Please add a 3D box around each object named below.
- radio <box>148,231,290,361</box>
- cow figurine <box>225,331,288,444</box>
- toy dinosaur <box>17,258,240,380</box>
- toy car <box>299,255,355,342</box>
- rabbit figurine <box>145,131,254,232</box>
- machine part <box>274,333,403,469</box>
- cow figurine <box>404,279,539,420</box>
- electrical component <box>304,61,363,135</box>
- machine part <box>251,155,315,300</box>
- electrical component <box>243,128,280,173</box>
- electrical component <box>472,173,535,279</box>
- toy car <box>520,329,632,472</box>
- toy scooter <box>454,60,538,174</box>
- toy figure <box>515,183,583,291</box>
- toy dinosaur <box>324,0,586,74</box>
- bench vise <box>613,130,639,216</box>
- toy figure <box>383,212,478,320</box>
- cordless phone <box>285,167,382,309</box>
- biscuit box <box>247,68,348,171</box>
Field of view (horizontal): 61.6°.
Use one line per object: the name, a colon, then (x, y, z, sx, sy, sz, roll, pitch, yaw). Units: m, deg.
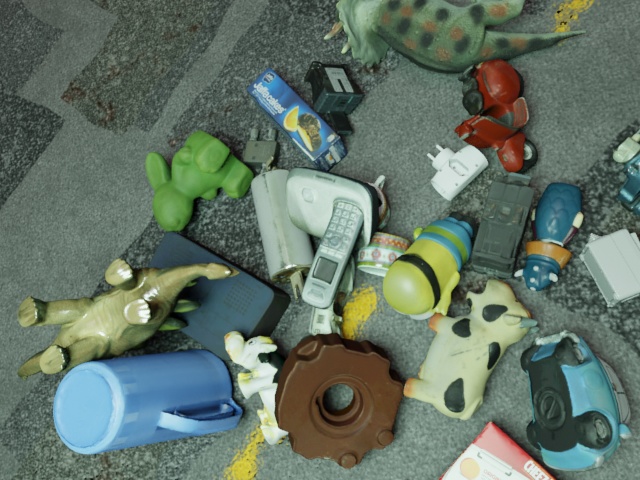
radio: (-0.176, 0.091, 0.860, 0.230, 0.073, 0.131, 27, 85, 24)
cow figurine: (-0.068, 0.193, 0.765, 0.098, 0.068, 0.167, -25, 102, -8)
toy dinosaur: (-0.303, 0.123, 0.752, 0.472, 0.198, 0.105, -22, 76, 19)
toy car: (0.013, 0.106, 0.792, 0.056, 0.073, 0.201, 4, 76, 20)
rabbit figurine: (-0.229, -0.100, 0.905, 0.159, 0.121, 0.170, 34, 84, 30)
machine part: (0.025, 0.213, 0.720, 0.179, 0.056, 0.179, -1, 96, -8)
cow figurine: (0.207, 0.142, 0.716, 0.127, 0.085, 0.195, 20, 79, 28)
electrical component: (0.026, -0.234, 0.885, 0.075, 0.047, 0.119, -3, 62, -29)
machine part: (-0.059, -0.022, 0.853, 0.079, 0.079, 0.243, -20, 70, 11)
electrical component: (-0.104, -0.150, 0.934, 0.063, 0.021, 0.094, 4, 76, 18)
electrical component: (0.252, -0.021, 0.733, 0.058, 0.114, 0.134, 16, 81, 19)
toy car: (0.319, 0.196, 0.659, 0.103, 0.109, 0.161, 8, 65, -20)
toy scooter: (0.243, -0.184, 0.776, 0.075, 0.135, 0.184, -33, 61, 55)
toy figure: (0.319, -0.001, 0.737, 0.058, 0.064, 0.154, 19, 84, -16)
toy dinosaur: (0.184, -0.332, 0.852, 0.405, 0.131, 0.192, 29, 97, 19)
bench vise: (0.462, -0.059, 0.621, 0.129, 0.240, 0.223, -35, 83, 1)
toy figure: (0.152, 0.029, 0.740, 0.180, 0.089, 0.082, -49, 25, -26)
cordless phone: (-0.002, -0.003, 0.761, 0.147, 0.088, 0.184, 19, 82, 29)
biscuit box: (-0.041, -0.202, 0.908, 0.059, 0.062, 0.203, -42, 67, 1)
